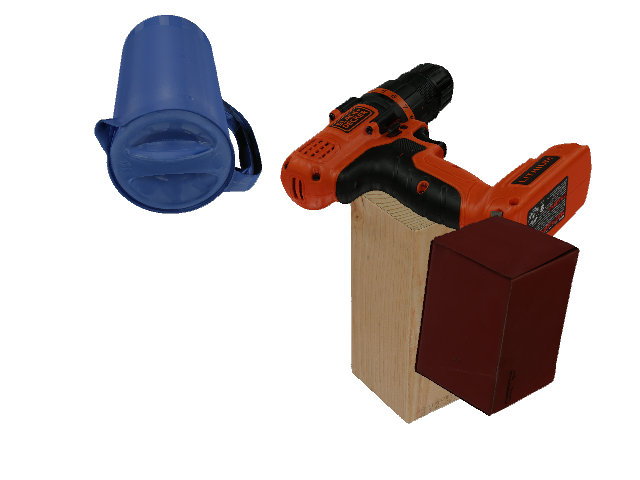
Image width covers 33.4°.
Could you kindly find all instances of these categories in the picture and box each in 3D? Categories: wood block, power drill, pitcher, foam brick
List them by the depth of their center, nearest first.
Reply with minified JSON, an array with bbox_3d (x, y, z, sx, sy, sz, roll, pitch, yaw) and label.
[{"bbox_3d":[0.085,0.035,0.521,0.052,0.078,0.051,-18,35,-38],"label":"foam brick"},{"bbox_3d":[0.093,-0.059,0.764,0.188,0.057,0.184,23,48,34],"label":"power drill"},{"bbox_3d":[0.087,0.045,0.943,0.090,0.206,0.091,-20,38,-26],"label":"wood block"},{"bbox_3d":[-0.159,-0.148,1.198,0.145,0.149,0.243,-18,39,6],"label":"pitcher"}]
